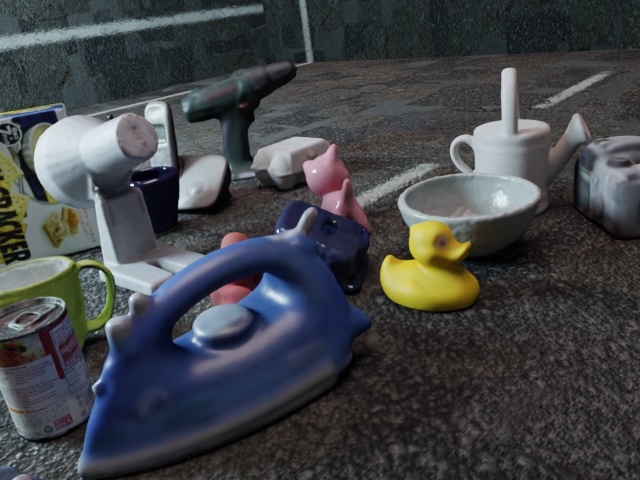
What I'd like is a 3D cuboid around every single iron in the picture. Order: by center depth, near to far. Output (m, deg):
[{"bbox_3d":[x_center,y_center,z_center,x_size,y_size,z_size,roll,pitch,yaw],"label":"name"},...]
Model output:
[{"bbox_3d":[-0.084,0.073,0.467,0.259,0.141,0.118,-23,27,-33],"label":"iron"}]

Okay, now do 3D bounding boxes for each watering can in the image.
[{"bbox_3d":[0.269,-0.136,0.781,0.173,0.194,0.101,-7,23,2],"label":"watering can"}]

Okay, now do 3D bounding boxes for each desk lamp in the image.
[{"bbox_3d":[-0.254,-0.057,0.737,0.202,0.214,0.118,10,29,37],"label":"desk lamp"}]

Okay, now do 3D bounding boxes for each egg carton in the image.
[{"bbox_3d":[-0.049,-0.147,1.073,0.107,0.069,0.151,13,30,41],"label":"egg carton"}]

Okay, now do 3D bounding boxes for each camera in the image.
[{"bbox_3d":[0.406,-0.078,0.720,0.136,0.101,0.143,-7,23,3],"label":"camera"}]

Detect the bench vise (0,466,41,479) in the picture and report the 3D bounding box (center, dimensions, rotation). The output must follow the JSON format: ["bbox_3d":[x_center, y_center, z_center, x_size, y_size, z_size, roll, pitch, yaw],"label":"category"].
[{"bbox_3d":[-0.238,0.114,0.317,0.207,0.220,0.121,-8,23,-1],"label":"bench vise"}]

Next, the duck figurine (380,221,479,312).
[{"bbox_3d":[0.112,0.021,0.598,0.104,0.086,0.078,5,26,28],"label":"duck figurine"}]

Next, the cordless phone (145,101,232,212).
[{"bbox_3d":[-0.230,-0.142,0.971,0.147,0.185,0.094,1,24,20],"label":"cordless phone"}]

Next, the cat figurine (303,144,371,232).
[{"bbox_3d":[0.020,-0.075,0.817,0.067,0.118,0.127,-14,23,-15],"label":"cat figurine"}]

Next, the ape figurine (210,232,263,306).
[{"bbox_3d":[-0.085,0.037,0.618,0.076,0.092,0.078,5,26,29],"label":"ape figurine"}]

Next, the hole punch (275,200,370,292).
[{"bbox_3d":[0.006,0.002,0.671,0.101,0.091,0.109,-3,23,13],"label":"hole punch"}]

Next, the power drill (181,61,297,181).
[{"bbox_3d":[-0.145,-0.231,1.123,0.229,0.209,0.075,-9,23,-4],"label":"power drill"}]

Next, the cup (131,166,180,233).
[{"bbox_3d":[-0.272,-0.059,0.902,0.117,0.095,0.091,-8,23,0],"label":"cup"}]

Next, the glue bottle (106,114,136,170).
[{"bbox_3d":[-0.347,-0.134,1.006,0.037,0.173,0.077,-21,26,-28],"label":"glue bottle"}]

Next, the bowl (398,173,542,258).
[{"bbox_3d":[0.181,-0.024,0.698,0.167,0.075,0.167,-7,23,3],"label":"bowl"}]
